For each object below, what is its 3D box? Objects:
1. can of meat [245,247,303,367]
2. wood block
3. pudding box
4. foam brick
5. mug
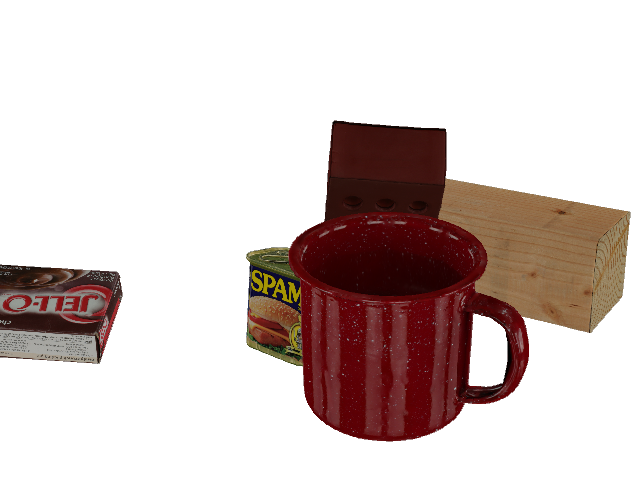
[{"bbox_3d":[-0.020,0.059,0.938,0.102,0.084,0.057,17,19,42],"label":"can of meat"},{"bbox_3d":[0.172,0.007,1.002,0.206,0.090,0.090,13,25,31],"label":"wood block"},{"bbox_3d":[-0.235,0.062,0.917,0.113,0.039,0.090,2,32,2],"label":"pudding box"},{"bbox_3d":[0.043,-0.043,0.717,0.078,0.051,0.053,3,-38,-1],"label":"foam brick"},{"bbox_3d":[0.043,0.044,0.509,0.117,0.081,0.093,12,28,24],"label":"mug"}]
